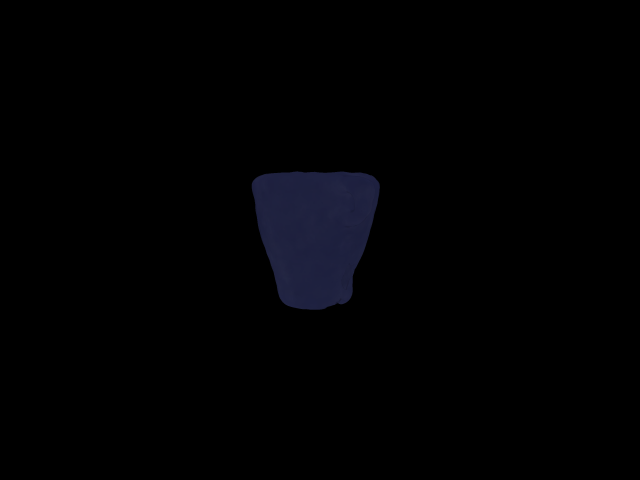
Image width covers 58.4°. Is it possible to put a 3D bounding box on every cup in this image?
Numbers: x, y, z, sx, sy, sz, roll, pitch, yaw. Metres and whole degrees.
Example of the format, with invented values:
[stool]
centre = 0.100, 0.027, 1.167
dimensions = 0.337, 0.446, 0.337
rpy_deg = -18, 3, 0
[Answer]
[cup]
centre = 0.004, 0.001, 0.400
dimensions = 0.092, 0.095, 0.117
rpy_deg = -1, 3, -27
